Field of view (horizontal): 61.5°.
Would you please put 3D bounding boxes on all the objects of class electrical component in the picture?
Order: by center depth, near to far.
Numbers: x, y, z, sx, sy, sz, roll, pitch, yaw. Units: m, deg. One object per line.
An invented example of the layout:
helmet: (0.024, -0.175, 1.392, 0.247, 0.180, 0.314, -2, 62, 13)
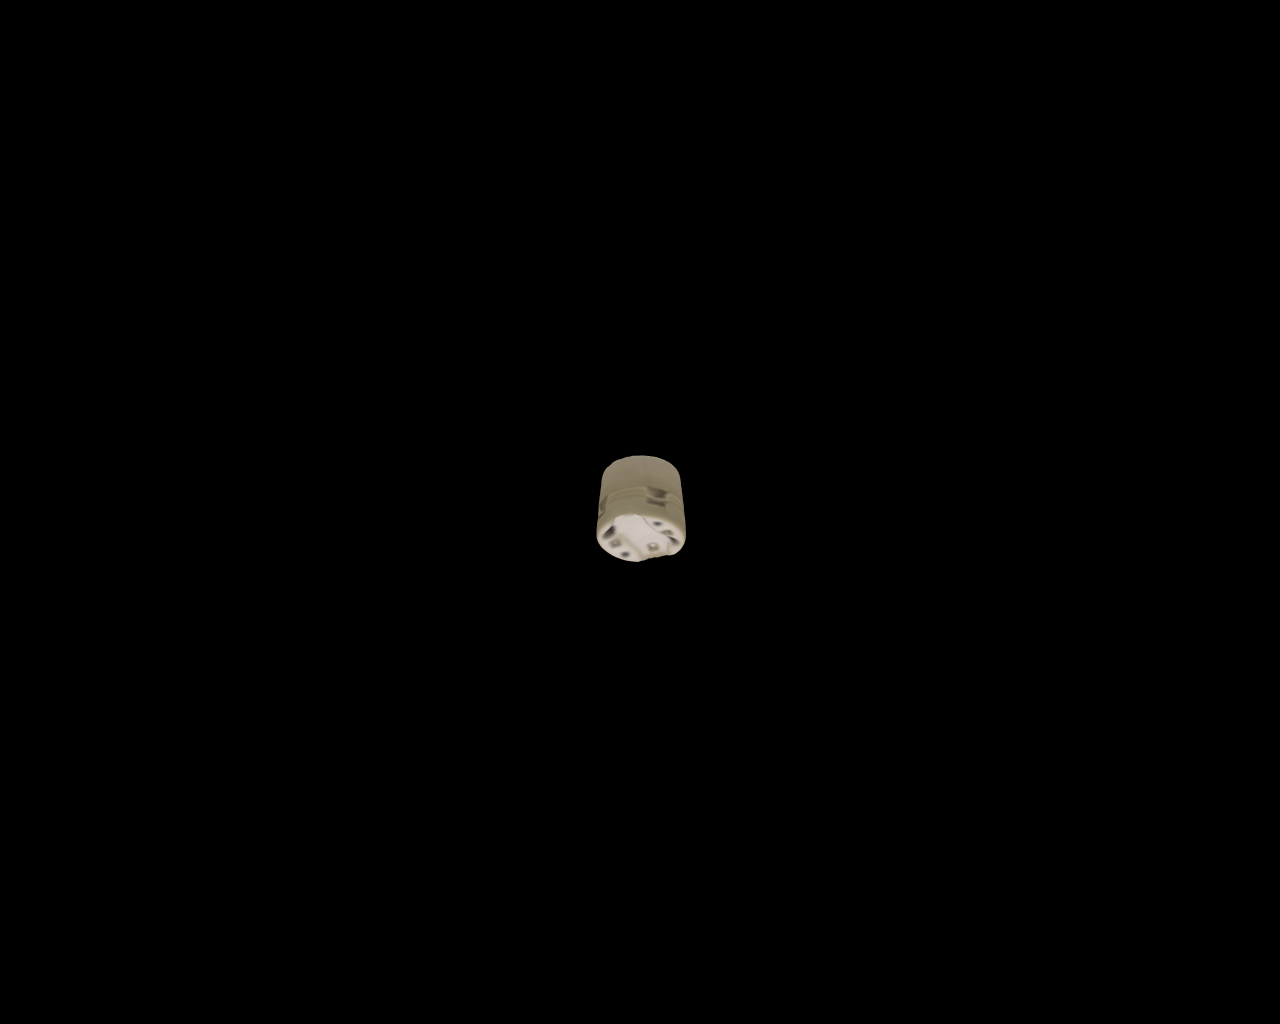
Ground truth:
electrical component: (0.001, -0.003, 0.650, 0.055, 0.047, 0.055, 0, -33, 0)
